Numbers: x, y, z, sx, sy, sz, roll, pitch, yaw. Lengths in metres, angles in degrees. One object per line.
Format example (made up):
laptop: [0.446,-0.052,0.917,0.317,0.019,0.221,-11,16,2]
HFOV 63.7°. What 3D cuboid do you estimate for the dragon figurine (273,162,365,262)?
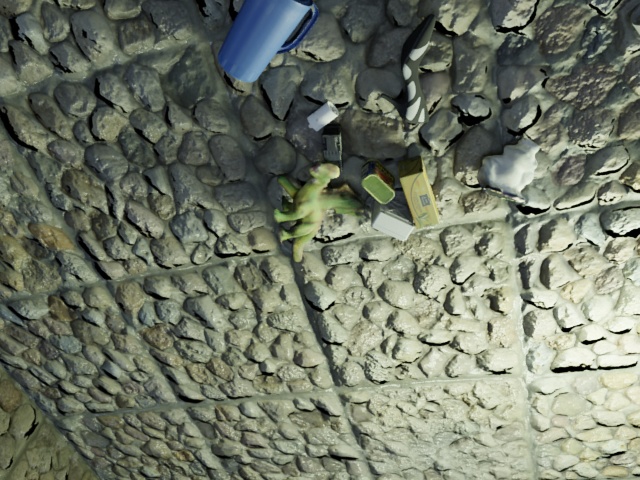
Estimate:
dragon figurine: [0.004,-0.073,1.445,0.242,0.125,0.401,-3,141,9]

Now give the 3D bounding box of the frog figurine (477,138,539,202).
frog figurine: [0.483,-0.187,1.322,0.137,0.122,0.160,19,89,5]
